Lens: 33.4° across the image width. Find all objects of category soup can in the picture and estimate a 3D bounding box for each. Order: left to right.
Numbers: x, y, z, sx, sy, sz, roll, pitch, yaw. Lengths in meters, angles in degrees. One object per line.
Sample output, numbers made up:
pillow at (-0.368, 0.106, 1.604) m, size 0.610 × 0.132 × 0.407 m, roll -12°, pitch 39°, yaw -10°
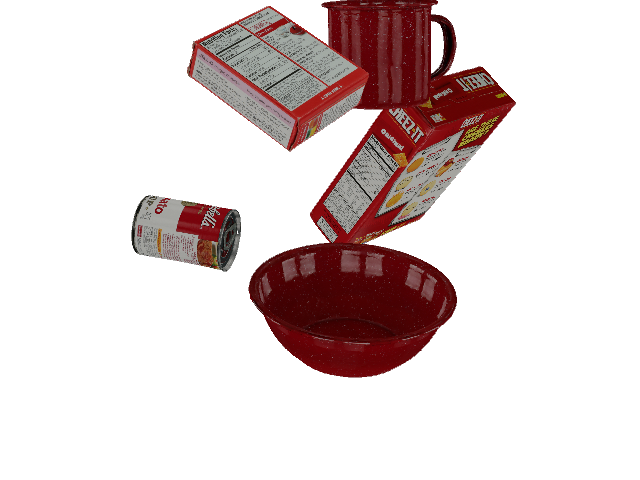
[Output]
soup can at (-0.145, -0.008, 1.156) m, size 0.102 × 0.068 × 0.068 m, roll 10°, pitch 2°, yaw 12°

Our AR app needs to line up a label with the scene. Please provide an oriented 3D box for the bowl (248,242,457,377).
bowl at (0.024, 0.060, 0.839) m, size 0.162 × 0.055 × 0.162 m, roll 2°, pitch 26°, yaw -1°

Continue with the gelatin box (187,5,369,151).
gelatin box at (-0.027, -0.103, 0.669) m, size 0.089 × 0.030 × 0.073 m, roll 37°, pitch 48°, yaw 17°

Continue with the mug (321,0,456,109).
mug at (0.059, -0.153, 0.865) m, size 0.117 × 0.081 × 0.093 m, roll -10°, pitch 17°, yaw -27°

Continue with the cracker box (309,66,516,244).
cracker box at (0.101, -0.093, 1.222) m, size 0.163 × 0.072 × 0.214 m, roll -22°, pitch -24°, yaw -45°
